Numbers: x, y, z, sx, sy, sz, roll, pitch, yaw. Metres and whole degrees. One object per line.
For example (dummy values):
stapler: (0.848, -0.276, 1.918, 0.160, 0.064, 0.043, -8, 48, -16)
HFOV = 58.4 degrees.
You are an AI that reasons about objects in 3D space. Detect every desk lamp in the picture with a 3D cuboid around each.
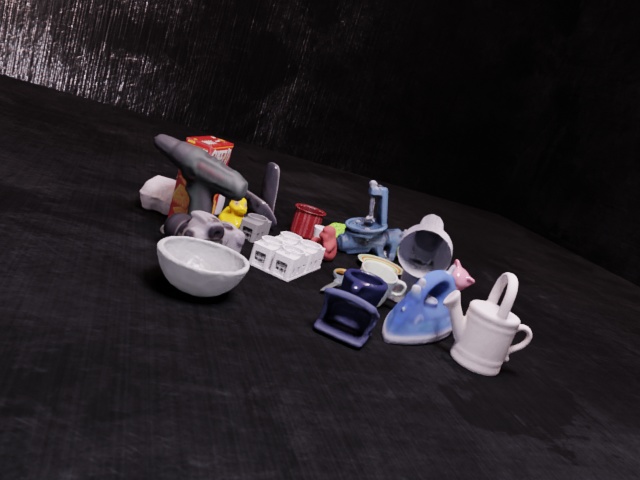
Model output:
desk lamp: (0.232, 0.049, 1.339, 0.118, 0.213, 0.203, 20, 14, 7)

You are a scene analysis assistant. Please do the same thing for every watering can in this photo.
watering can: (0.325, 0.152, 1.104, 0.173, 0.194, 0.100, 13, 15, -19)

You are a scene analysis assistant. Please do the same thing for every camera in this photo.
camera: (-0.250, -0.015, 1.202, 0.136, 0.101, 0.144, 28, 17, 34)

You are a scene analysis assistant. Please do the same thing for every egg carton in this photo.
egg carton: (-0.394, -0.115, 1.463, 0.107, 0.069, 0.150, 17, 14, -6)

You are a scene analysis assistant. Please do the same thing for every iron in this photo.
iron: (0.214, 0.125, 1.177, 0.118, 0.141, 0.259, 26, 16, 28)

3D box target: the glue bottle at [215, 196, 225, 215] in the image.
glue bottle: (-0.286, -0.160, 1.560, 0.078, 0.173, 0.037, 21, 14, 9)

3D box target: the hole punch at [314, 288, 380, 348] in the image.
hole punch: (0.053, 0.131, 1.052, 0.108, 0.091, 0.101, 22, 14, 14)

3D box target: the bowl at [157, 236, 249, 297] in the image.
bowl: (-0.215, 0.056, 1.028, 0.167, 0.075, 0.167, 17, 14, -4)

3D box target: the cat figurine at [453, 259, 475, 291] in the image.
cat figurine: (0.334, 0.101, 1.469, 0.067, 0.118, 0.127, 12, 15, -24)

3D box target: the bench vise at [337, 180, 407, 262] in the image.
bench vise: (0.164, -0.055, 1.637, 0.208, 0.220, 0.121, 7, 18, -39)

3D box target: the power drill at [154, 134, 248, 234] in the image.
power drill: (-0.285, -0.106, 1.280, 0.229, 0.208, 0.075, 19, 14, 1)

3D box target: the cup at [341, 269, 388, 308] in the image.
cup: (0.074, 0.117, 1.123, 0.091, 0.095, 0.118, 22, 15, 16)

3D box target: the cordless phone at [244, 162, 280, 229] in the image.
cordless phone: (-0.165, -0.135, 1.593, 0.094, 0.185, 0.147, 5, 19, -43)

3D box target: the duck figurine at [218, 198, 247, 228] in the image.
duck figurine: (-0.221, -0.075, 1.500, 0.078, 0.086, 0.104, 10, 16, -31)

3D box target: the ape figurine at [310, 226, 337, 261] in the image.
ape figurine: (0.014, 0.005, 1.480, 0.076, 0.092, 0.077, 13, 15, -19)
